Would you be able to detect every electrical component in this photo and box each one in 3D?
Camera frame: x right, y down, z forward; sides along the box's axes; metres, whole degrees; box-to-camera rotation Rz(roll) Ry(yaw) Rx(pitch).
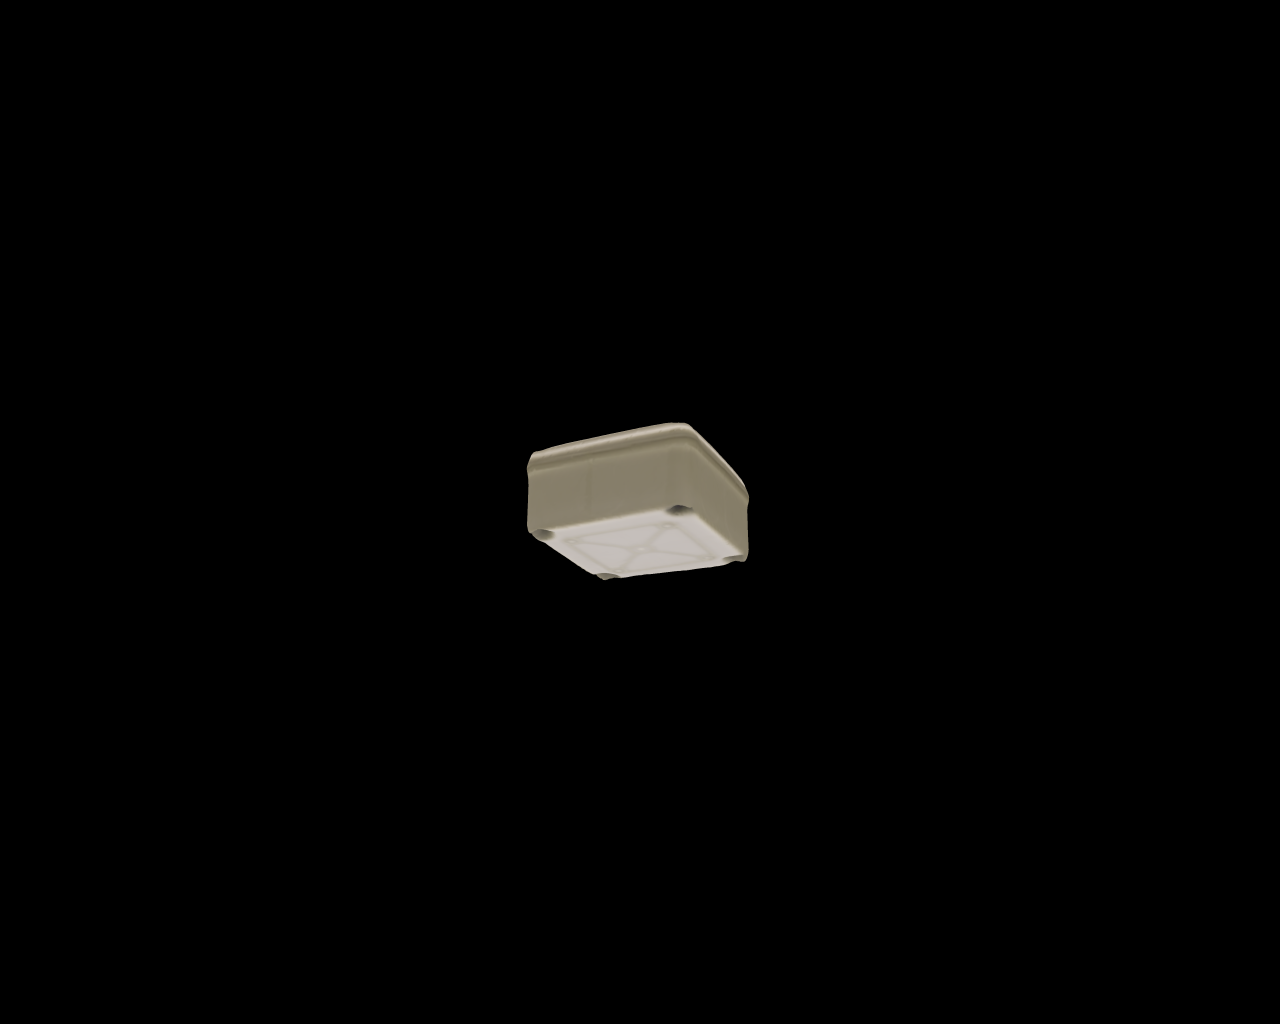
[{"bbox_3d":[0.001,-0.003,0.650,0.109,0.056,0.108,-9,-23,22],"label":"electrical component"}]
